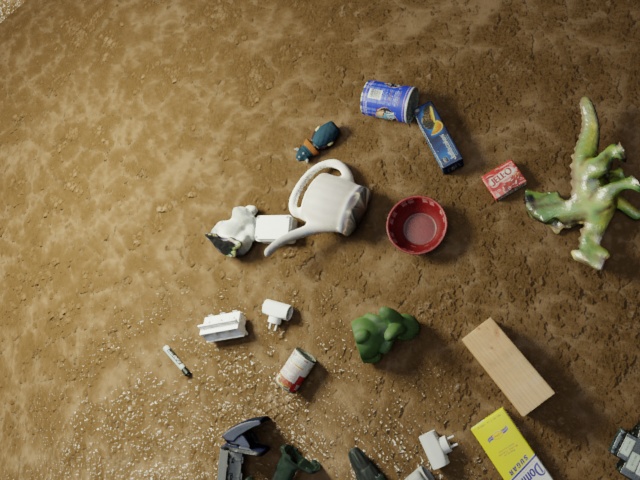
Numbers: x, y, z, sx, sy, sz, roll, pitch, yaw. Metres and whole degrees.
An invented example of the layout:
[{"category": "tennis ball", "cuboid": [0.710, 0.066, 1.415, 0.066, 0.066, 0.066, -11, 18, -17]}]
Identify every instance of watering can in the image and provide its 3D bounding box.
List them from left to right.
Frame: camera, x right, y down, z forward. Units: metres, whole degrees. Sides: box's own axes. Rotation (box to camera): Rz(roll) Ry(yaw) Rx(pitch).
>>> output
[{"category": "watering can", "cuboid": [0.004, -0.072, 1.438, 0.225, 0.102, 0.352, 20, 71, 23]}]

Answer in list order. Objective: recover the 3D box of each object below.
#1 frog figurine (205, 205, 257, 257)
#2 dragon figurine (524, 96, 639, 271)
[{"category": "frog figurine", "cuboid": [-0.249, -0.032, 1.550, 0.137, 0.120, 0.163, 1, 41, 28]}, {"category": "dragon figurine", "cuboid": [0.618, -0.127, 1.249, 0.241, 0.121, 0.417, -23, 68, 22]}]
